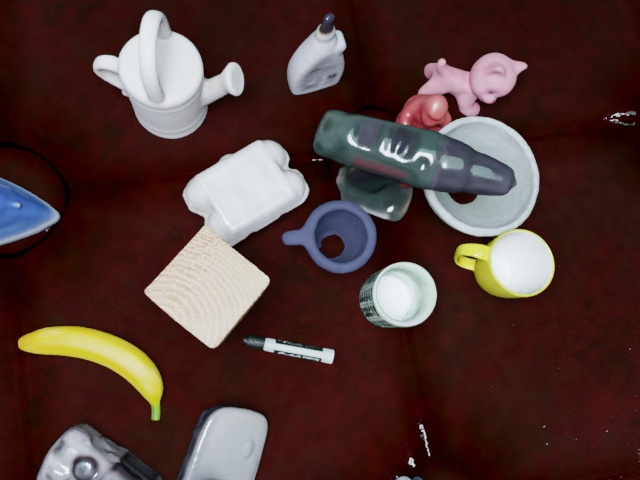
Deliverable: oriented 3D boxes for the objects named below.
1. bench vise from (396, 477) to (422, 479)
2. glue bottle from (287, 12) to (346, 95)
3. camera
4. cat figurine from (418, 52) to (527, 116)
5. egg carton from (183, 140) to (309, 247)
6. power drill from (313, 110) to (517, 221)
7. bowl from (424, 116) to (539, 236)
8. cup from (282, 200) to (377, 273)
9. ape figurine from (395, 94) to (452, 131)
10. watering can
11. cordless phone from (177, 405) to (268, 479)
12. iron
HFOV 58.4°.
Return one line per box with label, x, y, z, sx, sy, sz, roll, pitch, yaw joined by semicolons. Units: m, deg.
bench vise;0.157;0.373;0.645;0.207;0.219;0.121;32;78;-2
glue bottle;0.001;-0.245;0.744;0.078;0.173;0.037;-17;84;-11
camera;-0.269;0.306;0.652;0.143;0.100;0.137;37;78;-1
cat figurine;0.216;-0.229;0.803;0.128;0.117;0.067;12;79;-6
egg carton;-0.097;-0.064;0.753;0.150;0.069;0.107;-33;87;-12
power drill;0.099;-0.086;0.716;0.229;0.208;0.076;18;79;-5
bowl;0.213;-0.082;0.801;0.167;0.074;0.167;1;81;-8
cup;0.007;0.003;0.745;0.118;0.095;0.092;-3;81;-9
ape figurine;0.149;-0.174;0.797;0.078;0.092;0.076;8;80;-7
watering can;-0.184;-0.205;0.699;0.173;0.194;0.101;-15;83;-10
cordless phone;-0.113;0.265;0.639;0.094;0.185;0.148;16;79;-5
iron;-0.454;-0.049;0.660;0.258;0.141;0.119;3;80;-8
